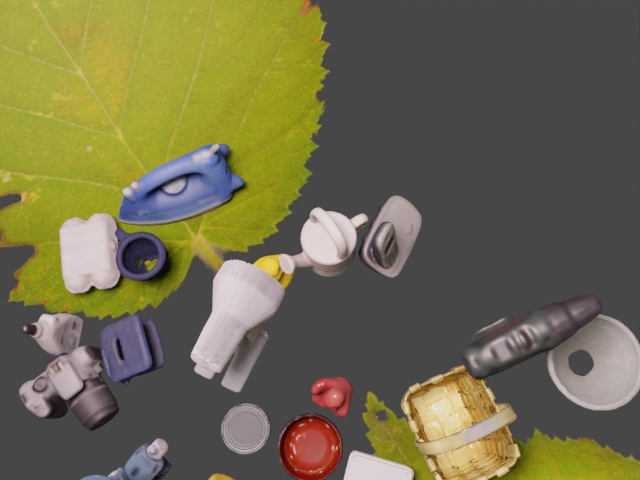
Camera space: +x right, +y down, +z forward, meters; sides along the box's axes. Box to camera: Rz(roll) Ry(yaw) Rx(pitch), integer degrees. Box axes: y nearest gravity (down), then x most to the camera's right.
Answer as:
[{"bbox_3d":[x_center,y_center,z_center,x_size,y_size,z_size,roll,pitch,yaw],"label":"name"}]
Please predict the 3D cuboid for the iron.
[{"bbox_3d":[-0.284,-0.107,1.086,0.258,0.141,0.118,-25,76,-5],"label":"iron"}]

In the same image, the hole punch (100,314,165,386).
[{"bbox_3d":[-0.346,0.199,1.035,0.101,0.091,0.108,-20,76,-4],"label":"hole punch"}]

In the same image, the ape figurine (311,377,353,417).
[{"bbox_3d":[0.024,0.276,1.008,0.076,0.092,0.078,-28,77,-6],"label":"ape figurine"}]

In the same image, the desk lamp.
[{"bbox_3d":[-0.145,0.152,0.980,0.118,0.213,0.203,24,77,7],"label":"desk lamp"}]

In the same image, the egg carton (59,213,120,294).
[{"bbox_3d":[-0.436,0.025,1.093,0.107,0.069,0.150,-12,76,-2],"label":"egg carton"}]

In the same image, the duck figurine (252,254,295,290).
[{"bbox_3d":[-0.097,0.062,1.068,0.104,0.086,0.077,-34,77,-7],"label":"duck figurine"}]

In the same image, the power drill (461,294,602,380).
[{"bbox_3d":[0.338,0.164,0.969,0.229,0.208,0.075,-27,76,-5],"label":"power drill"}]

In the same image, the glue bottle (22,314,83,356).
[{"bbox_3d":[-0.473,0.162,1.005,0.037,0.173,0.078,7,76,3],"label":"glue bottle"}]

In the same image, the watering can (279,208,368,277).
[{"bbox_3d":[0.011,0.005,1.024,0.101,0.194,0.173,34,79,9],"label":"watering can"}]

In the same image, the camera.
[{"bbox_3d":[-0.434,0.276,1.013,0.143,0.101,0.136,-38,78,-8],"label":"camera"}]

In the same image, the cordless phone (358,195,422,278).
[{"bbox_3d":[0.131,-0.018,1.032,0.094,0.185,0.148,23,77,7],"label":"cordless phone"}]

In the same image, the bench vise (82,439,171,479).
[{"bbox_3d":[-0.343,0.405,0.917,0.121,0.220,0.207,23,77,7],"label":"bench vise"}]

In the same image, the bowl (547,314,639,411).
[{"bbox_3d":[0.478,0.218,1.022,0.167,0.075,0.167,0,76,1],"label":"bowl"}]

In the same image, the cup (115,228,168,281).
[{"bbox_3d":[-0.332,0.030,1.076,0.117,0.095,0.092,43,81,11],"label":"cup"}]
